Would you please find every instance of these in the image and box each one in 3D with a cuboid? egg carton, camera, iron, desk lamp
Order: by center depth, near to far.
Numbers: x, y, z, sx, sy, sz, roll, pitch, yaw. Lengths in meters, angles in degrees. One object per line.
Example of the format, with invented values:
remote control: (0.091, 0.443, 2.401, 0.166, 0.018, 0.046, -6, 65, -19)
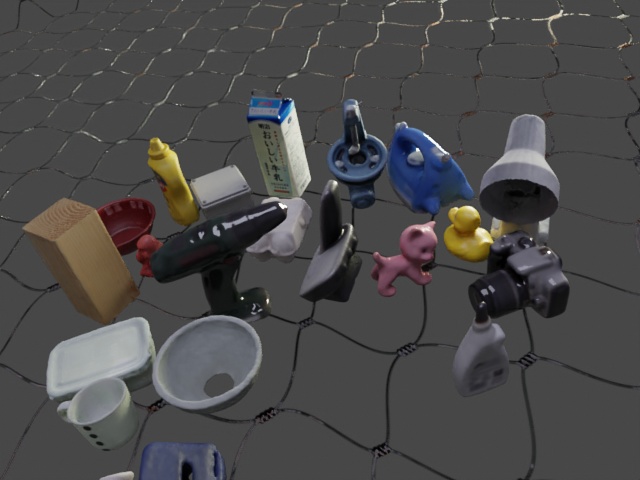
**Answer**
camera: (0.299, 0.058, 0.903, 0.137, 0.101, 0.143, -19, 42, -8)
desk lamp: (0.339, -0.088, 0.970, 0.117, 0.214, 0.203, 6, 44, 20)
egg carton: (-0.077, -0.022, 1.102, 0.107, 0.069, 0.150, 2, 43, 15)
iron: (0.195, -0.163, 1.142, 0.119, 0.142, 0.257, -23, 42, -12)

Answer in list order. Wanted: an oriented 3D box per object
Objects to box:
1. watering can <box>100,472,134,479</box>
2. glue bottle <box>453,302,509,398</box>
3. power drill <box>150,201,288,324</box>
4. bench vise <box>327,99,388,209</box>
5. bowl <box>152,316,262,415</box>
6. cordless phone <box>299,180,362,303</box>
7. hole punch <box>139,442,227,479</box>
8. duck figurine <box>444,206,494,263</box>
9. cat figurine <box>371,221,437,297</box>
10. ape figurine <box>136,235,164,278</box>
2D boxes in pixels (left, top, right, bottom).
watering can: (-0.225, 0.346, 0.632, 0.101, 0.194, 0.172, -30, 44, -20)
glue bottle: (0.217, 0.144, 0.771, 0.078, 0.173, 0.037, -17, 41, -5)
power drill: (-0.147, 0.045, 0.938, 0.229, 0.209, 0.075, -16, 41, -5)
bench vise: (0.059, -0.198, 1.154, 0.121, 0.220, 0.207, -20, 42, -9)
bowl: (-0.163, 0.200, 0.870, 0.167, 0.075, 0.167, -6, 42, 6)
cordless phone: (0.009, 0.003, 0.966, 0.094, 0.185, 0.147, 3, 43, 16)
hole punch: (-0.173, 0.313, 0.735, 0.101, 0.091, 0.108, -13, 41, -2)
duck figurine: (0.262, -0.017, 1.005, 0.078, 0.086, 0.104, -28, 44, -18)
cat figurine: (0.146, 0.022, 0.965, 0.128, 0.118, 0.067, -19, 42, -8)
ape figurine: (-0.318, 0.028, 1.086, 0.076, 0.092, 0.077, -24, 43, -13)
